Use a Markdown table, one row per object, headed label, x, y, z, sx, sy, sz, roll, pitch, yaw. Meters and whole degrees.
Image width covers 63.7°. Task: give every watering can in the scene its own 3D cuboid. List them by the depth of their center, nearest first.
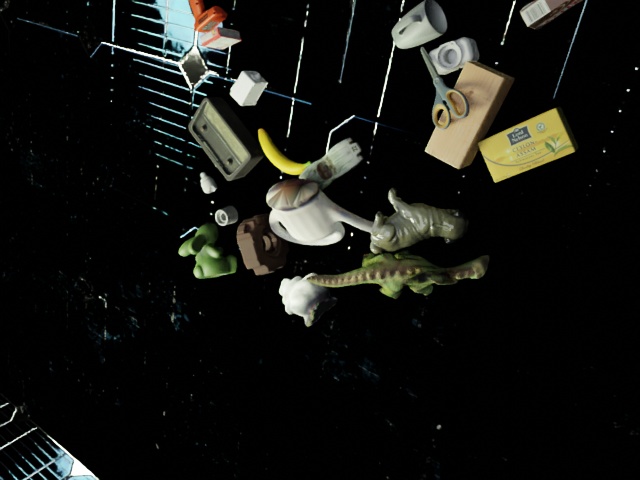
| label | x | y | z | sx | sy | sz | roll | pitch | yaw |
| --- | --- | --- | --- | --- | --- | --- | --- | --- | --- |
| watering can | 0.004 | -0.067 | 1.340 | 0.346 | 0.106 | 0.220 | -5 | 138 | 30 |

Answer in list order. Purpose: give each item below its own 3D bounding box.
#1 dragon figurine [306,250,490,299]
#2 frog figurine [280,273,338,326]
| label | x | y | z | sx | sy | sz | roll | pitch | yaw |
| --- | --- | --- | --- | --- | --- | --- | --- | --- | --- |
| dragon figurine | 0.192 | 0.076 | 1.167 | 0.241 | 0.411 | 0.123 | 156 | 107 | -74 |
| frog figurine | -0.050 | 0.147 | 1.454 | 0.161 | 0.121 | 0.137 | 38 | 88 | 28 |
